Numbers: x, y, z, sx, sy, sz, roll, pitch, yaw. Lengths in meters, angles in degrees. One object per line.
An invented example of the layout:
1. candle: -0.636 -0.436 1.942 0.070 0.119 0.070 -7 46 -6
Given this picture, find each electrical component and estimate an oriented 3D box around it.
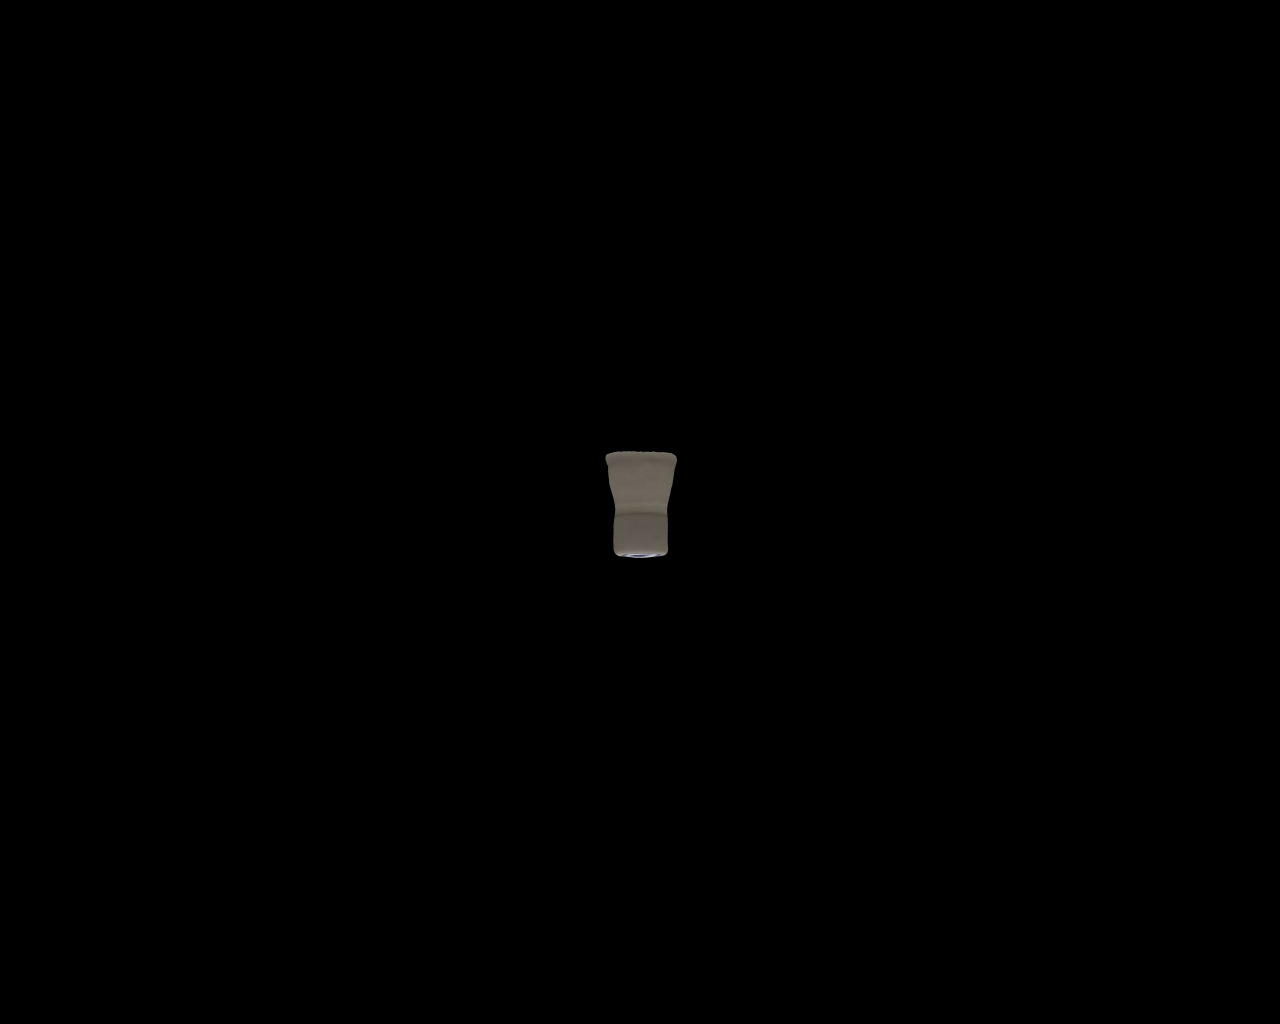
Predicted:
1. electrical component: 0.001 -0.003 0.650 0.044 0.065 0.044 0 -7 0
